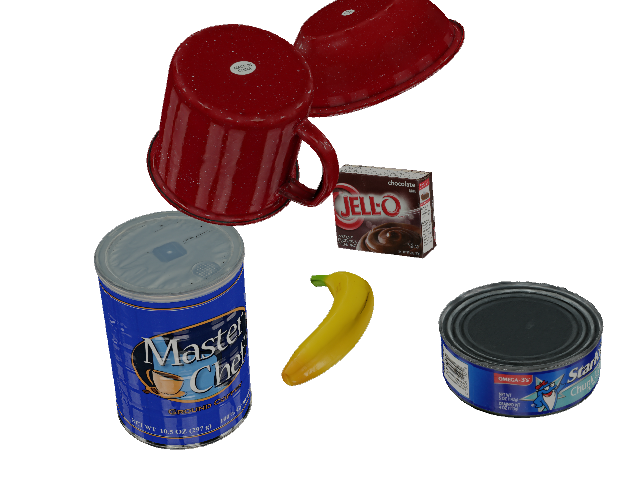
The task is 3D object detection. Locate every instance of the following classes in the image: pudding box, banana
[{"bbox_3d":[0.069,-0.034,1.169,0.114,0.090,0.039,6,24,31],"label":"pudding box"},{"bbox_3d":[0.014,0.073,0.972,0.070,0.037,0.197,-25,16,17],"label":"banana"}]

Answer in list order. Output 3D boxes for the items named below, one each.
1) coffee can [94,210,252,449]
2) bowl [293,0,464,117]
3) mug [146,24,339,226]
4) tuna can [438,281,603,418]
[{"bbox_3d":[-0.103,0.064,0.768,0.103,0.140,0.103,0,34,0],"label":"coffee can"},{"bbox_3d":[0.035,-0.167,0.888,0.162,0.055,0.162,-20,28,11],"label":"bowl"},{"bbox_3d":[-0.040,-0.062,0.612,0.117,0.082,0.093,34,52,12],"label":"mug"},{"bbox_3d":[0.107,0.057,0.573,0.086,0.034,0.086,-5,28,2],"label":"tuna can"}]
